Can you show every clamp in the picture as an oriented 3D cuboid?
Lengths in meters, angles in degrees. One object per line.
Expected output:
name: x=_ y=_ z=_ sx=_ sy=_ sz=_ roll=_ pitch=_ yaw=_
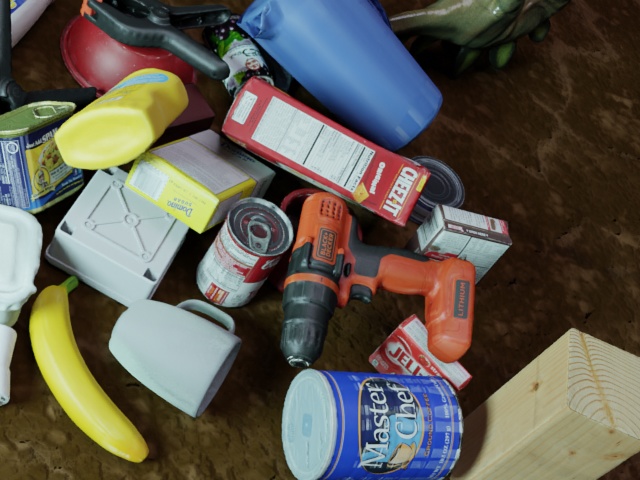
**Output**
clamp: x=-0.171 y=-0.227 z=1.158 sx=0.171 sy=0.039 sz=0.120 roll=4 pitch=42 yaw=-21
clamp: x=-0.315 y=-0.152 z=1.051 sx=0.164 sy=0.036 sz=0.209 roll=58 pitch=38 yaw=-28

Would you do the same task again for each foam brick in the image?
foam brick: x=-0.163 y=-0.131 z=1.158 sx=0.078 sy=0.053 sz=0.051 roll=-19 pitch=66 yaw=-39

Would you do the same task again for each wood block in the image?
wood block: x=0.215 y=0.185 z=1.020 sx=0.090 sy=0.206 sz=0.090 roll=24 pitch=48 yaw=-11

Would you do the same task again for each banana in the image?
banana: x=-0.215 y=0.113 z=0.951 sx=0.069 sy=0.037 sz=0.198 roll=-9 pitch=61 yaw=-35

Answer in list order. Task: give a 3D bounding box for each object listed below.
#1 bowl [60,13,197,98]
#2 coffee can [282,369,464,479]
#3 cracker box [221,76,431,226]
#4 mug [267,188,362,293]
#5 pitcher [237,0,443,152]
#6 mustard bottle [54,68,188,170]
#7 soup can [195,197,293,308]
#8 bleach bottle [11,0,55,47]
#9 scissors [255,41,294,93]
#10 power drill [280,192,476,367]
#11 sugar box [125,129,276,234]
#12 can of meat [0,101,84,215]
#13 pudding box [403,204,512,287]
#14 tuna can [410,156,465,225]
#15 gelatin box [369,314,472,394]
bowl: x=-0.207 y=-0.221 z=1.203 sx=0.162 sy=0.055 sz=0.162 roll=16 pitch=49 yaw=-19
coffee can: x=0.048 y=0.176 z=1.005 sx=0.140 sy=0.103 sz=0.103 roll=6 pitch=53 yaw=-26
cracker box: x=0.001 y=-0.096 z=1.151 sx=0.213 sy=0.164 sz=0.072 roll=27 pitch=92 yaw=-7
mug: x=-0.007 y=0.001 z=1.123 sx=0.093 sy=0.082 sz=0.117 roll=45 pitch=47 yaw=8
pitcher: x=0.034 y=-0.224 z=1.259 sx=0.242 sy=0.149 sz=0.145 roll=45 pitch=4 yaw=-16
mustard bottle: x=-0.181 y=-0.127 z=1.043 sx=0.191 sy=0.096 sz=0.058 roll=-69 pitch=141 yaw=-65
soup can: x=-0.077 y=0.015 z=1.059 sx=0.068 sy=0.102 sz=0.068 roll=15 pitch=50 yaw=-19
bleach bottle: x=-0.355 y=-0.257 z=1.144 sx=0.102 sy=0.068 sz=0.250 roll=30 pitch=44 yaw=-7
scissors: x=-0.061 y=-0.199 z=1.294 sx=0.096 sy=0.016 sz=0.201 roll=27 pitch=53 yaw=4
power drill: x=0.055 y=0.057 z=1.028 sx=0.187 sy=0.057 sz=0.184 roll=20 pitch=59 yaw=-16
sugar box: x=-0.117 y=-0.063 z=1.085 sx=0.093 sy=0.048 sz=0.176 roll=33 pitch=17 yaw=7
can of meat: x=-0.272 y=-0.079 z=1.017 sx=0.058 sy=0.084 sz=0.102 roll=6 pitch=24 yaw=24
pudding box: x=0.144 y=0.017 z=1.176 sx=0.090 sy=0.114 sz=0.039 roll=12 pitch=48 yaw=-22
tuna can: x=0.130 y=-0.059 z=1.281 sx=0.086 sy=0.034 sz=0.086 roll=15 pitch=50 yaw=-19
gelatin box: x=0.101 y=0.131 z=1.090 sx=0.089 sy=0.073 sz=0.030 roll=47 pitch=48 yaw=10
